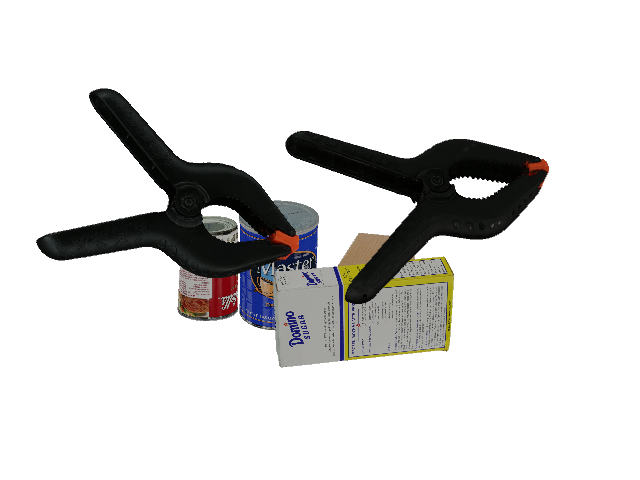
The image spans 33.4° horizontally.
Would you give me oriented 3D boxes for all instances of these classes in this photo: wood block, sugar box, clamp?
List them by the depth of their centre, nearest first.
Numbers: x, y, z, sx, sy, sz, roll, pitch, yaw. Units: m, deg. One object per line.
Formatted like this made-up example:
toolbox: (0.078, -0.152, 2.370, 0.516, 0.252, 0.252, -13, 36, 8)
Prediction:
clamp: (-0.096, -0.032, 0.720, 0.171, 0.120, 0.039, 12, -9, -18)
clamp: (0.088, -0.028, 0.850, 0.209, 0.164, 0.036, -5, -34, -12)
sugar box: (0.042, 0.071, 1.067, 0.176, 0.093, 0.048, -3, 28, -5)
wood block: (0.075, 0.067, 1.542, 0.091, 0.090, 0.206, 6, 21, 12)

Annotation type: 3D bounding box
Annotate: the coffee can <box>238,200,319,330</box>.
coffee can: (-0.055, 0.032, 1.393, 0.103, 0.140, 0.103, 1, 25, -1)

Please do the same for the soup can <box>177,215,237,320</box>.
soup can: (-0.126, 0.030, 1.187, 0.068, 0.102, 0.068, 2, 18, -1)
